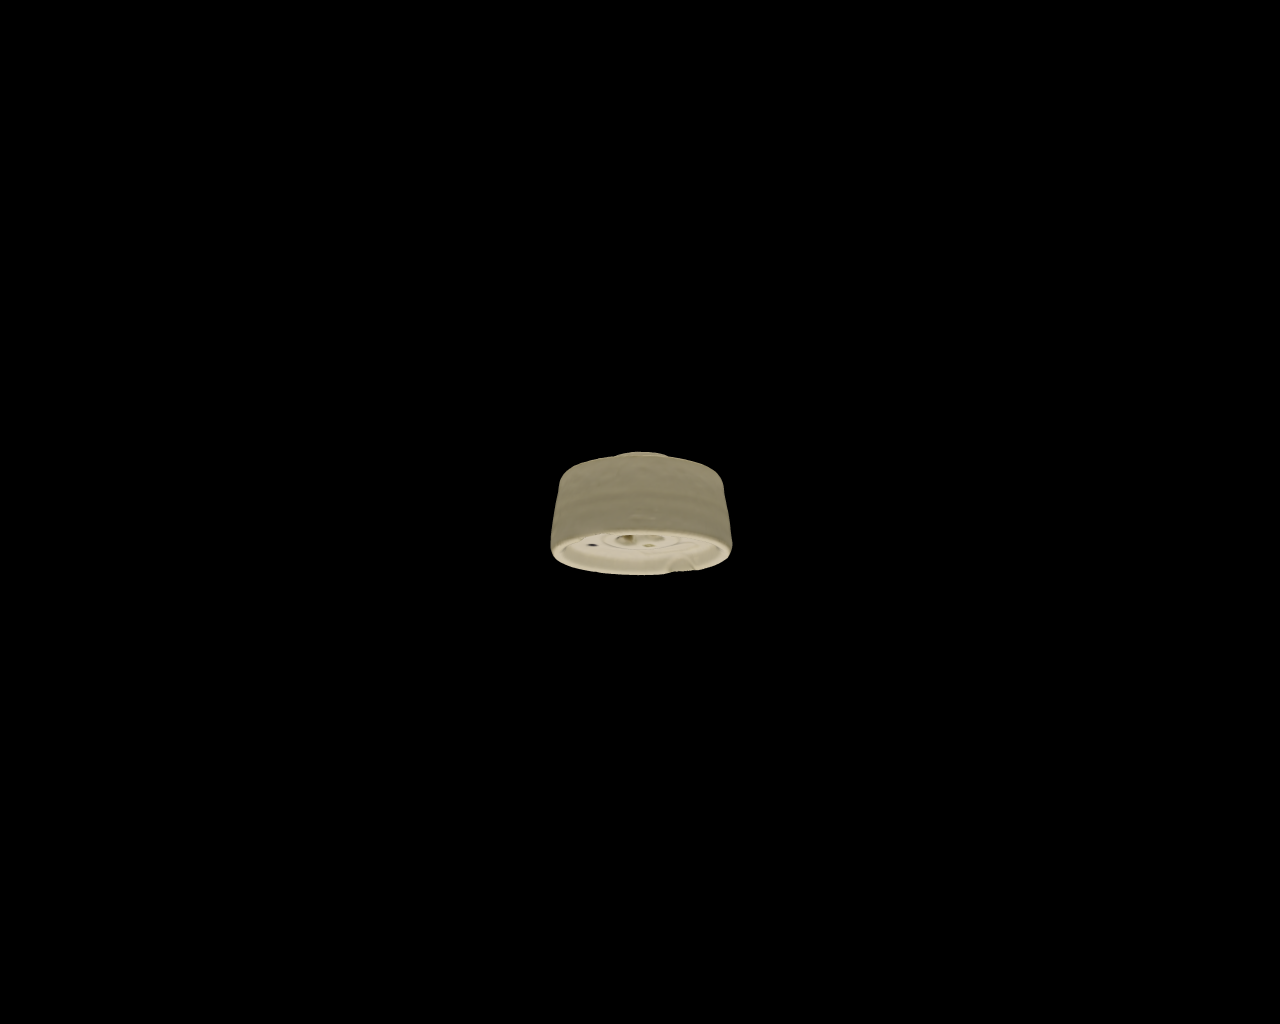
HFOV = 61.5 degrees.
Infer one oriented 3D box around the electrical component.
[{"bbox_3d":[0.001,-0.003,0.650,0.108,0.060,0.108,0,-16,0],"label":"electrical component"}]
